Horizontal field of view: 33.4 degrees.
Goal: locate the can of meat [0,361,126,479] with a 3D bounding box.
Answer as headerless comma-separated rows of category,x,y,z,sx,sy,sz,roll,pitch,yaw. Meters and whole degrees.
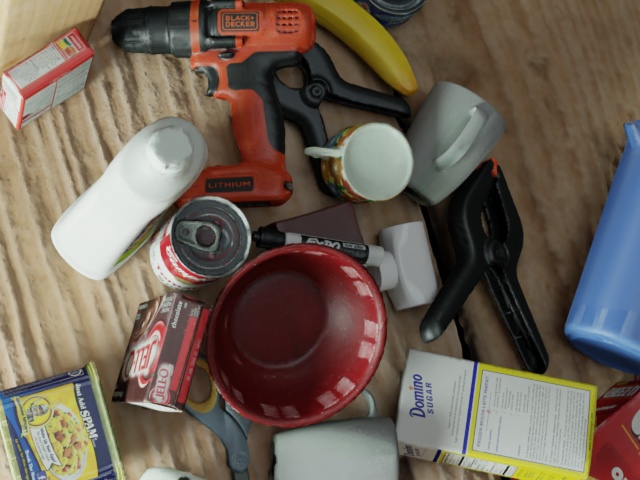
can of meat,-0.214,0.160,0.870,0.083,0.058,0.102,-15,86,-20

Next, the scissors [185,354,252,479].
scissors,-0.090,0.183,0.932,0.096,0.016,0.202,10,77,-16

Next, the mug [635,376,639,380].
mug,0.378,0.158,1.066,0.093,0.082,0.117,6,78,-19

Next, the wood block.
wood block,-0.229,-0.213,0.850,0.090,0.206,0.091,-24,89,-22

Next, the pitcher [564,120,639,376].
pitcher,0.342,0.012,1.059,0.149,0.145,0.242,19,75,24

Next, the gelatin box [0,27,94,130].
gelatin box,-0.231,-0.135,0.899,0.073,0.089,0.030,-38,92,-21

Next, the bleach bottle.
bleach bottle,-0.144,-0.036,0.824,0.068,0.251,0.102,44,69,-7

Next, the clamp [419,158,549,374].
clamp,0.152,0.019,1.015,0.164,0.036,0.210,12,69,-40

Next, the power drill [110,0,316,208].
power drill,-0.094,-0.122,0.949,0.184,0.057,0.187,-1,86,2

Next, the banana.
banana,0.014,-0.207,1.022,0.197,0.037,0.069,28,57,-17

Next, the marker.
marker,-0.002,0.006,0.935,0.121,0.020,0.020,9,77,-19

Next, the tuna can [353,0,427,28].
tuna can,0.066,-0.256,1.055,0.086,0.034,0.086,4,78,-20

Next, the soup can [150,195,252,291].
soup can,-0.104,0.005,0.911,0.068,0.102,0.068,4,79,-19

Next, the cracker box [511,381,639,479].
cracker box,0.279,0.260,1.018,0.213,0.072,0.164,-35,93,-22

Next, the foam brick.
foam brick,-0.006,0.001,0.974,0.078,0.051,0.053,-16,90,-21

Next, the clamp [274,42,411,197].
clamp,0.004,-0.139,1.010,0.120,0.039,0.171,-40,99,-21

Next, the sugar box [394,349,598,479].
sugar box,0.158,0.163,0.971,0.176,0.048,0.093,10,61,6

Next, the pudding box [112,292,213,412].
pudding box,-0.131,0.095,0.880,0.039,0.114,0.090,20,74,-18

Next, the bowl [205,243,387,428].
bowl,-0.026,0.076,0.914,0.162,0.055,0.162,-5,104,-19
